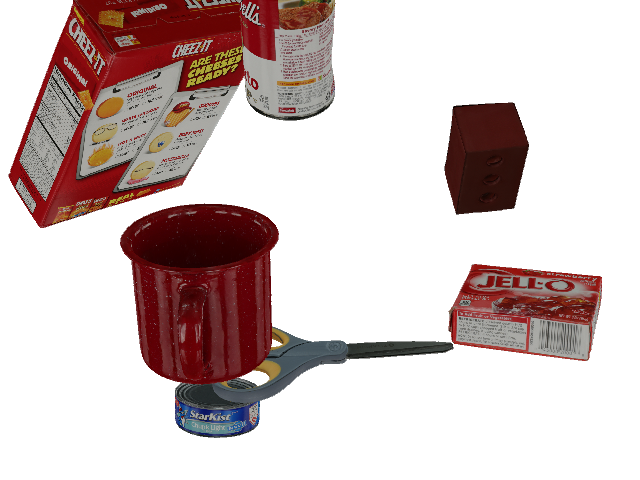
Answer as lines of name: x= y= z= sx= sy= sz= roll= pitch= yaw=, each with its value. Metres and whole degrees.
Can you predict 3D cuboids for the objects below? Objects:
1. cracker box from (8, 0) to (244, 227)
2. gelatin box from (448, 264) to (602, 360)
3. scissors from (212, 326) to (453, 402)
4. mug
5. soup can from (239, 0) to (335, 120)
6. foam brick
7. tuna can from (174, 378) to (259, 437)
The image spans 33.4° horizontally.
cracker box: x=-0.160 y=-0.118 z=0.914 sx=0.163 sy=0.072 sz=0.214 roll=-21 pitch=-24 yaw=-43
gelatin box: x=0.134 y=0.044 z=0.695 sx=0.089 sy=0.030 sz=0.073 roll=6 pitch=23 yaw=18
scissors: x=0.001 y=0.101 z=0.851 sx=0.202 sy=0.016 sz=0.096 roll=6 pitch=35 yaw=10
mug: x=-0.070 y=0.038 z=0.634 sx=0.093 sy=0.081 sz=0.117 roll=-2 pitch=26 yaw=-2
soup can: x=-0.022 y=-0.145 z=0.752 sx=0.068 sy=0.102 sz=0.068 roll=0 pitch=43 yaw=0
foam brick: x=0.135 y=-0.068 z=0.877 sx=0.053 sy=0.051 sz=0.078 roll=-6 pitch=-39 yaw=-4
tuna can: x=-0.103 y=0.166 z=1.066 sx=0.086 sy=0.034 sz=0.086 roll=2 pitch=13 yaw=-1
